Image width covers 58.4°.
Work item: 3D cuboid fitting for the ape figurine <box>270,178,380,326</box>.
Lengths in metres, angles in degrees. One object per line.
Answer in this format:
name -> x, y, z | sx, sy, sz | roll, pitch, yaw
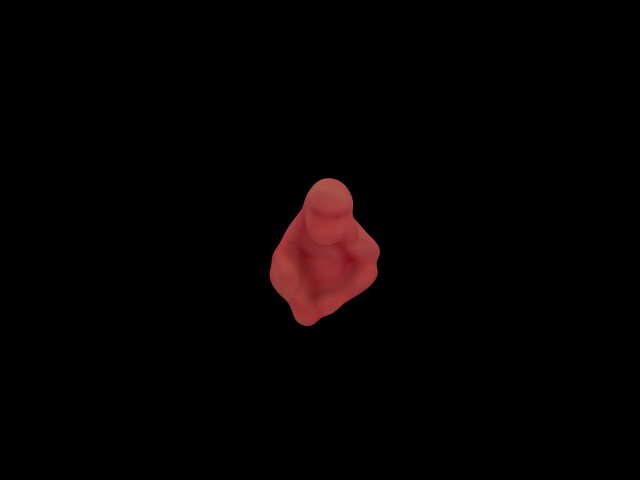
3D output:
ape figurine -> 0.004, 0.001, 0.400 | 0.078, 0.092, 0.076 | 0, 32, 0
